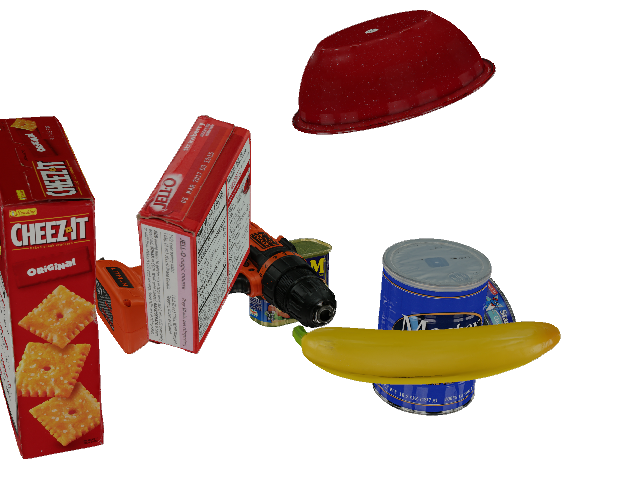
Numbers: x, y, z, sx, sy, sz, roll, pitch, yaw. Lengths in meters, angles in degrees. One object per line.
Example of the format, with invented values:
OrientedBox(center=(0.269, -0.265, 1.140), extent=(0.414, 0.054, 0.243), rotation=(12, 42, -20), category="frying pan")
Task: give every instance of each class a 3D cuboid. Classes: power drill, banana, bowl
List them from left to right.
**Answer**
OrientedBox(center=(-0.099, 0.046, 0.960), extent=(0.187, 0.057, 0.185), rotation=(-12, 25, -26), category="power drill")
OrientedBox(center=(0.048, -0.136, 0.816), extent=(0.162, 0.055, 0.162), rotation=(-16, 20, 6), category="bowl")
OrientedBox(center=(0.070, 0.075, 0.758), extent=(0.198, 0.037, 0.069), rotation=(1, 28, 11), category="banana")

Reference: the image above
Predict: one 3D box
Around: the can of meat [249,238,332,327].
OrientedBox(center=(-0.037, 0.049, 1.261), extent=(0.101, 0.084, 0.058), rotation=(-11, 20, -35), category="can of meat")

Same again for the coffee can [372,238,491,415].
OrientedBox(center=(0.106, 0.082, 1.032), extent=(0.103, 0.140, 0.103), rotation=(3, 25, -1), category="coffee can")

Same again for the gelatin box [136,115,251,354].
OrientedBox(center=(-0.059, -0.002, 0.507), extent=(0.030, 0.089, 0.073), rotation=(15, 47, 10), category="gelatin box")

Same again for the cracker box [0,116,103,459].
OrientedBox(center=(-0.216, 0.032, 0.824), extent=(0.072, 0.214, 0.164), rotation=(-7, 30, -22), category="cracker box")

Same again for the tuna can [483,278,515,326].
OrientedBox(center=(0.191, 0.078, 1.259), extent=(0.033, 0.086, 0.086), rotation=(-30, 7, -12), category="tuna can")
